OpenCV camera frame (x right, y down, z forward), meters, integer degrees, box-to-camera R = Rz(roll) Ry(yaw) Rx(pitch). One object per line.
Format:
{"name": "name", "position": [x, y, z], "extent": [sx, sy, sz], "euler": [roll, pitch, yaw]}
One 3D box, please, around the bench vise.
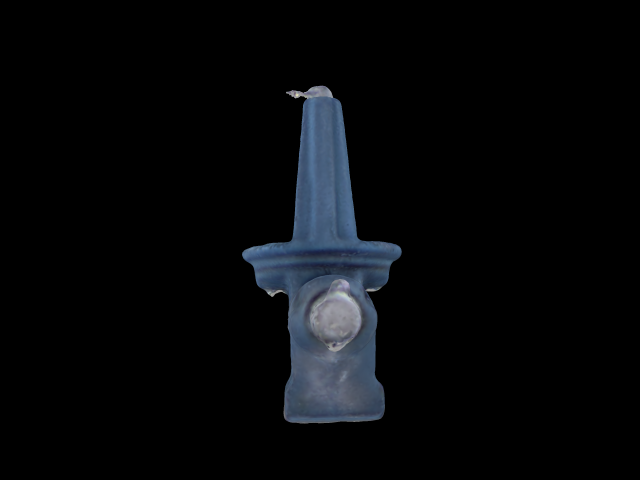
{"name": "bench vise", "position": [0.015, 0.001, 0.404], "extent": [0.122, 0.220, 0.207], "euler": [-4, 12, -21]}
